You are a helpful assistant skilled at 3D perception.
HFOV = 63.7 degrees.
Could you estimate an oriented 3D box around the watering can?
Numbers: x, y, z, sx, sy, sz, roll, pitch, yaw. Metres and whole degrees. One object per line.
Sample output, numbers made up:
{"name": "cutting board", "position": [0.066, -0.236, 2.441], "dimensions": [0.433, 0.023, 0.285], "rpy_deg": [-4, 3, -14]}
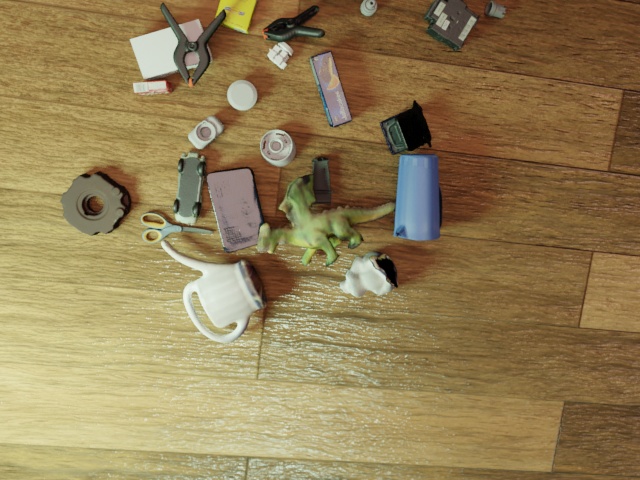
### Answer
{"name": "watering can", "position": [-0.288, 0.122, 1.454], "dimensions": [0.225, 0.105, 0.345], "rpy_deg": [-25, 100, -3]}

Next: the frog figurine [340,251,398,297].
{"name": "frog figurine", "position": [0.143, 0.111, 1.515], "dimensions": [0.136, 0.126, 0.157], "rpy_deg": [39, 130, -18]}

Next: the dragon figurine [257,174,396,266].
{"name": "dragon figurine", "position": [0.004, -0.073, 1.444], "dimensions": [0.413, 0.122, 0.240], "rpy_deg": [-36, 106, -13]}
